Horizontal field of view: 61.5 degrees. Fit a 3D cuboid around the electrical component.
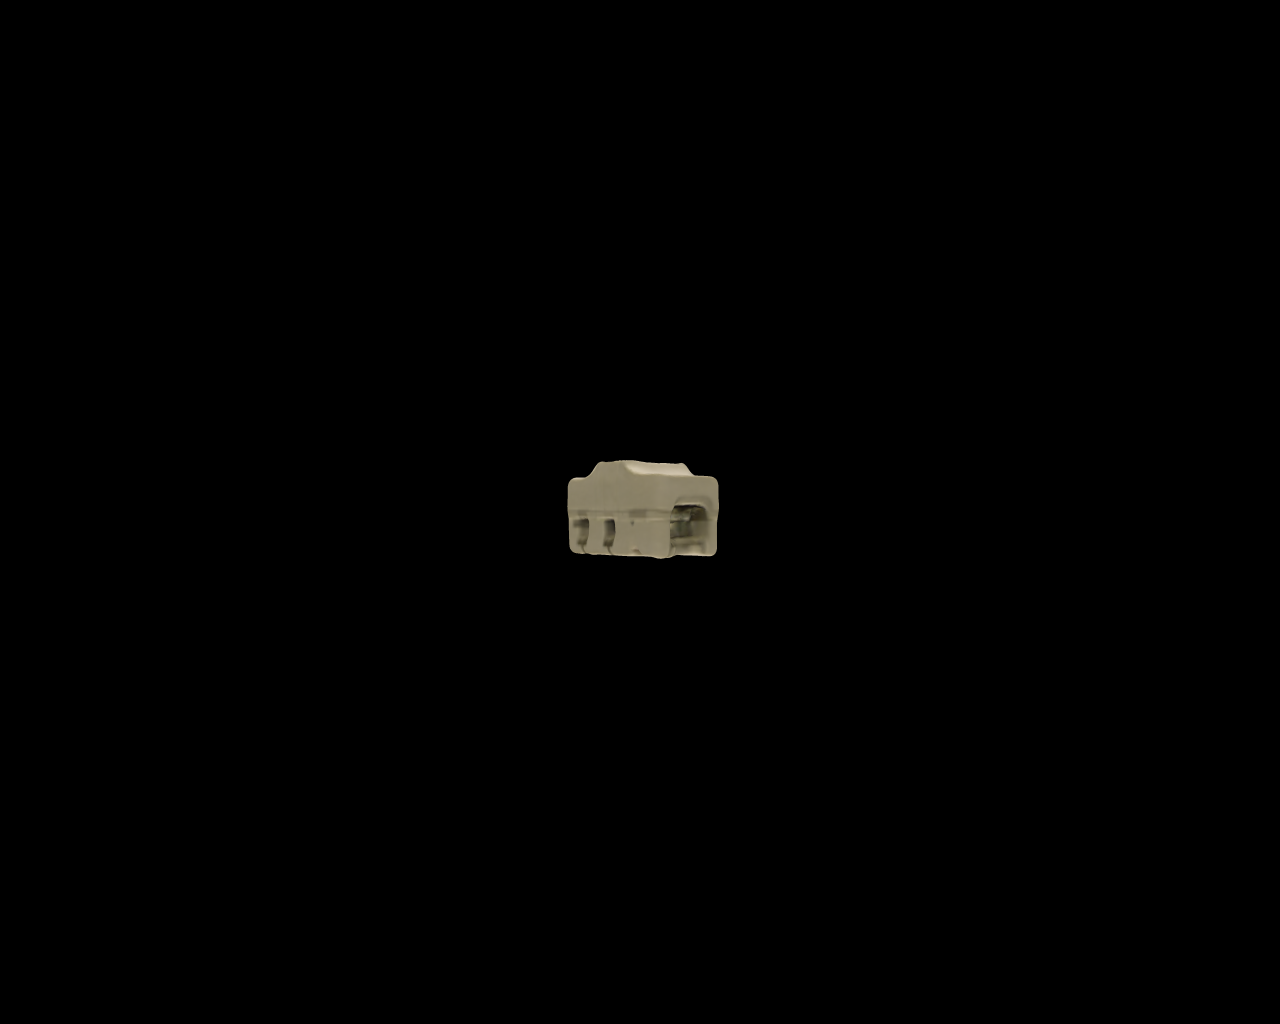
[{"bbox_3d":[0.001,-0.003,0.650,0.050,0.055,0.089,0,0,-39],"label":"electrical component"}]
